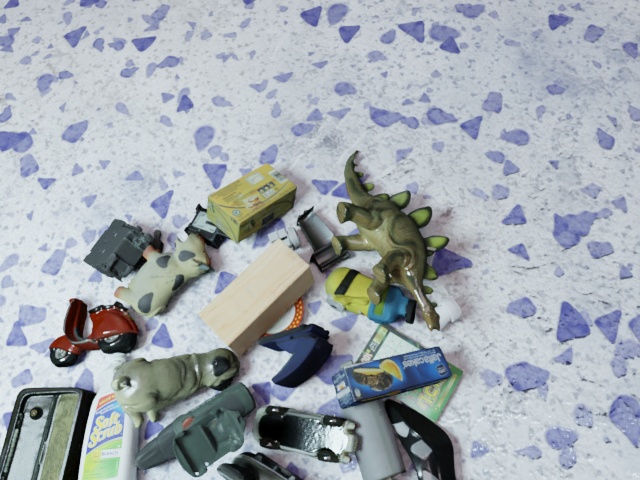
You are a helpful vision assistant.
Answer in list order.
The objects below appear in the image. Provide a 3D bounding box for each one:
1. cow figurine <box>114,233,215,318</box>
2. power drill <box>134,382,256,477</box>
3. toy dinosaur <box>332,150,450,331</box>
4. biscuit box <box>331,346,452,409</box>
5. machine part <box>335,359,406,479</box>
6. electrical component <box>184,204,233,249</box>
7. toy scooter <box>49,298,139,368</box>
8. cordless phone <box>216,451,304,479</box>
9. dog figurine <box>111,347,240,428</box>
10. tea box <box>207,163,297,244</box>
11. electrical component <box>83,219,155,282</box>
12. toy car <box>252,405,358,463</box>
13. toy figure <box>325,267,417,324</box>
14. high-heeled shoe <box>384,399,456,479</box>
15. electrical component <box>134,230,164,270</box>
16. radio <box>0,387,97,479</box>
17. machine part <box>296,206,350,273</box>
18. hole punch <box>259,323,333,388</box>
[{"bbox_3d":[-0.302,0.069,1.084,0.127,0.085,0.195,35,80,6],"label":"cow figurine"},{"bbox_3d":[-0.207,0.331,0.902,0.232,0.207,0.086,-30,84,-19],"label":"power drill"},{"bbox_3d":[0.124,-0.023,1.053,0.198,0.105,0.472,-9,53,-27],"label":"toy dinosaur"},{"bbox_3d":[0.126,0.234,0.925,0.203,0.062,0.059,-7,64,-25],"label":"biscuit box"},{"bbox_3d":[0.086,0.327,0.936,0.079,0.079,0.243,-17,65,-2],"label":"machine part"},{"bbox_3d":[-0.220,-0.024,1.141,0.119,0.047,0.075,16,69,12],"label":"electrical component"},{"bbox_3d":[-0.450,0.168,1.066,0.184,0.075,0.135,-15,64,4],"label":"toy scooter"},{"bbox_3d":[-0.092,0.398,0.865,0.147,0.184,0.089,26,67,16],"label":"cordless phone"},{"bbox_3d":[-0.254,0.239,0.965,0.191,0.172,0.121,-25,77,2],"label":"dog figurine"},{"bbox_3d":[-0.140,-0.079,1.117,0.098,0.068,0.169,40,53,21],"label":"tea box"},{"bbox_3d":[-0.422,0.019,1.111,0.134,0.058,0.115,9,60,45],"label":"electrical component"},{"bbox_3d":[-0.028,0.334,0.932,0.202,0.056,0.073,1,71,27],"label":"toy car"},{"bbox_3d":[0.097,0.110,1.034,0.180,0.082,0.089,12,57,15],"label":"toy figure"},{"bbox_3d":[0.173,0.402,0.917,0.249,0.086,0.145,41,107,39],"label":"high-heeled shoe"},{"bbox_3d":[-0.371,0.021,1.150,0.063,0.021,0.094,3,67,8],"label":"electrical component"},{"bbox_3d":[-0.499,0.384,0.971,0.131,0.073,0.229,2,65,6],"label":"radio"},{"bbox_3d":[-0.002,-0.003,1.117,0.084,0.039,0.139,-30,68,-2],"label":"machine part"},{"bbox_3d":[-0.036,0.210,0.977,0.116,0.142,0.092,-22,63,11],"label":"hole punch"}]
